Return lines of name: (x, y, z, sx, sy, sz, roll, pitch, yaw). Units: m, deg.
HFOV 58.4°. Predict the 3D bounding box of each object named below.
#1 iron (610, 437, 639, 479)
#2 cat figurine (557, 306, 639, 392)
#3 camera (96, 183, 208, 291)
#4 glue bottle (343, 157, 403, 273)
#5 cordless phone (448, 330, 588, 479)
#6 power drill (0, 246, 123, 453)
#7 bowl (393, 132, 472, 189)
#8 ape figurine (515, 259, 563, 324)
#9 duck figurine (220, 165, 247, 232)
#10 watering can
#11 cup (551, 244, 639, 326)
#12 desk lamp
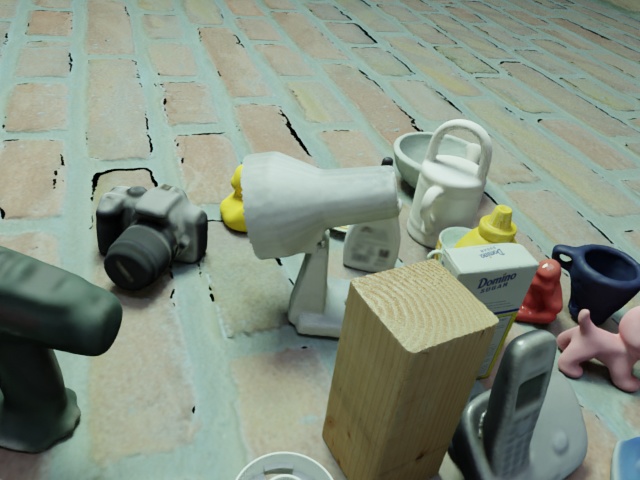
iron: (0.334, 0.240, 0.470, 0.119, 0.141, 0.258, 3, 35, -8)
cat figurine: (0.360, 0.113, 0.676, 0.127, 0.118, 0.067, 12, 35, 6)
camera: (-0.232, -0.009, 0.739, 0.143, 0.101, 0.137, 14, 35, 7)
glue bottle: (0.079, -0.034, 0.776, 0.078, 0.173, 0.037, 12, 35, 6)
cordless phone: (0.202, 0.151, 0.531, 0.148, 0.185, 0.093, -17, 42, -31)
power drill: (-0.287, 0.087, 0.498, 0.229, 0.208, 0.075, 8, 35, 0)
bowl: (0.206, -0.126, 1.018, 0.167, 0.075, 0.167, 6, 35, -4)
ape figurine: (0.287, 0.064, 0.753, 0.076, 0.092, 0.077, -17, 42, -31)
duck figurine: (-0.111, -0.070, 0.864, 0.077, 0.086, 0.104, 4, 35, -6)
watering can: (0.200, -0.094, 0.868, 0.101, 0.194, 0.173, 13, 35, 7)
cup: (0.358, 0.062, 0.768, 0.117, 0.095, 0.092, 25, 39, 23)
desk lamp: (0.006, 0.002, 0.675, 0.203, 0.213, 0.118, 7, 35, -2)
